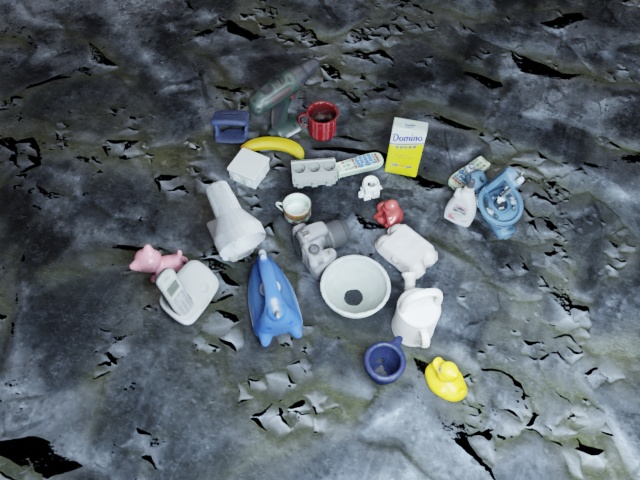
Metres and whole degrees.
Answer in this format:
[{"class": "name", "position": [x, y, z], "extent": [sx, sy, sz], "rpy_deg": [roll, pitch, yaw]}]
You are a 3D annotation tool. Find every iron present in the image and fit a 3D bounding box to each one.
[{"class": "iron", "position": [-0.119, 0.110, 1.347], "extent": [0.119, 0.141, 0.258], "rpy_deg": [-13, 59, -9]}]

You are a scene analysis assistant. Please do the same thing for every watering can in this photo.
[{"class": "watering can", "position": [0.218, 0.153, 1.295], "extent": [0.101, 0.194, 0.172], "rpy_deg": [-27, 62, -16]}]

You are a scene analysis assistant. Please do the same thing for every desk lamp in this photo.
[{"class": "desk lamp", "position": [-0.216, -0.032, 1.392], "extent": [0.118, 0.214, 0.203], "rpy_deg": [-24, 61, -15]}]

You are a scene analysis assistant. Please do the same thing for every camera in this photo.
[{"class": "camera", "position": [0.013, 0.005, 1.440], "extent": [0.137, 0.101, 0.143], "rpy_deg": [-23, 61, -15]}]

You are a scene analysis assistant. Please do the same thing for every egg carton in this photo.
[{"class": "egg carton", "position": [0.217, 0.029, 1.447], "extent": [0.150, 0.069, 0.107], "rpy_deg": [39, 65, 21]}]

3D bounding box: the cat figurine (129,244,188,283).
[{"class": "cat figurine", "position": [-0.392, 0.051, 1.394], "extent": [0.128, 0.118, 0.067], "rpy_deg": [-10, 58, -7]}]

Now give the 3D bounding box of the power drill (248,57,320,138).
[{"class": "power drill", "position": [-0.096, -0.394, 1.625], "extent": [0.230, 0.208, 0.075], "rpy_deg": [-34, 64, -20]}]

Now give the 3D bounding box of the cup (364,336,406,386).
[{"class": "cup", "position": [0.147, 0.274, 1.276], "extent": [0.091, 0.095, 0.118], "rpy_deg": [28, 62, 16]}]

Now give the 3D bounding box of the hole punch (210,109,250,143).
[{"class": "hole punch", "position": [-0.261, -0.344, 1.661], "extent": [0.108, 0.091, 0.101], "rpy_deg": [1, 58, 0]}]

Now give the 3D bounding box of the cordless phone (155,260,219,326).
[{"class": "cordless phone", "position": [-0.313, 0.099, 1.325], "extent": [0.094, 0.185, 0.148], "rpy_deg": [23, 60, 13]}]

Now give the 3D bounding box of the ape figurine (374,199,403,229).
[{"class": "ape figurine", "position": [0.183, -0.075, 1.498], "extent": [0.076, 0.092, 0.078], "rpy_deg": [-1, 58, -1]}]

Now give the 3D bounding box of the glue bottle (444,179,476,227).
[{"class": "glue bottle", "position": [0.370, -0.102, 1.471], "extent": [0.078, 0.173, 0.037], "rpy_deg": [22, 60, 13]}]

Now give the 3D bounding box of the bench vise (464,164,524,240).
[{"class": "bench vise", "position": [0.435, -0.125, 1.459], "extent": [0.207, 0.220, 0.122], "rpy_deg": [40, 66, 22]}]

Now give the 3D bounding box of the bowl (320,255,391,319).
[{"class": "bowl", "position": [0.084, 0.123, 1.382], "extent": [0.167, 0.075, 0.167], "rpy_deg": [1, 58, -1]}]

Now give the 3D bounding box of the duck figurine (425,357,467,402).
[{"class": "duck figurine", "position": [0.284, 0.303, 1.265], "extent": [0.078, 0.086, 0.104], "rpy_deg": [-35, 65, -21]}]
